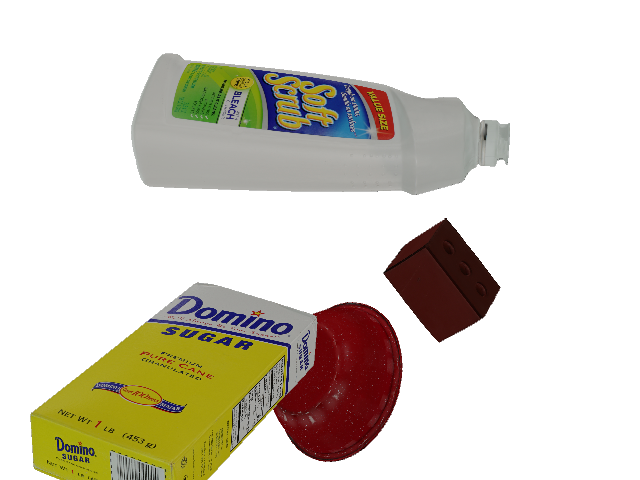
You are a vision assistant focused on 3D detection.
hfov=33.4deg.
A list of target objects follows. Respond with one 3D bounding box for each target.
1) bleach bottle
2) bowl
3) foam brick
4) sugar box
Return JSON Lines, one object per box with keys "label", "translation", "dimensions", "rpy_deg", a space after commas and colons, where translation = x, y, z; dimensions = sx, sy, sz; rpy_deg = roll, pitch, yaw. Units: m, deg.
{"label": "bleach bottle", "translation": [0.003, -0.077, 0.738], "dimensions": [0.251, 0.068, 0.102], "rpy_deg": [3, 45, 9]}
{"label": "bowl", "translation": [0.001, 0.131, 1.042], "dimensions": [0.162, 0.162, 0.055], "rpy_deg": [0, -18, 45]}
{"label": "foam brick", "translation": [0.101, 0.033, 0.879], "dimensions": [0.051, 0.078, 0.052], "rpy_deg": [-34, 8, 36]}
{"label": "sugar box", "translation": [-0.080, 0.086, 0.635], "dimensions": [0.093, 0.048, 0.176], "rpy_deg": [15, 31, 20]}
